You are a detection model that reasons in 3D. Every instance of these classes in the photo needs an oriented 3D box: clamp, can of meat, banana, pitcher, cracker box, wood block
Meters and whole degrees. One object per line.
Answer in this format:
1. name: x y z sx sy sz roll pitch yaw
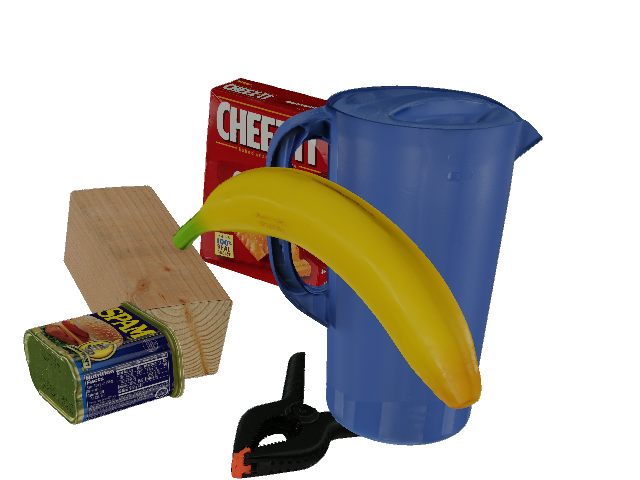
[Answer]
1. clamp: -0.009 0.188 1.084 0.165 0.036 0.209 19 28 25
2. can of meat: -0.162 0.090 0.792 0.083 0.057 0.102 -14 21 -33
3. banana: 0.008 0.009 0.536 0.198 0.070 0.037 28 23 33
4. pitcher: 0.053 0.016 0.755 0.149 0.243 0.144 17 23 33
5. cracker box: -0.050 -0.059 1.210 0.164 0.214 0.072 18 27 24
6. wood block: -0.174 0.038 1.043 0.090 0.091 0.206 -6 36 -31

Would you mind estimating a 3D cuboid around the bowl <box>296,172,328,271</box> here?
1. bowl: 0.035 -0.009 1.008 0.162 0.055 0.162 5 26 -3
